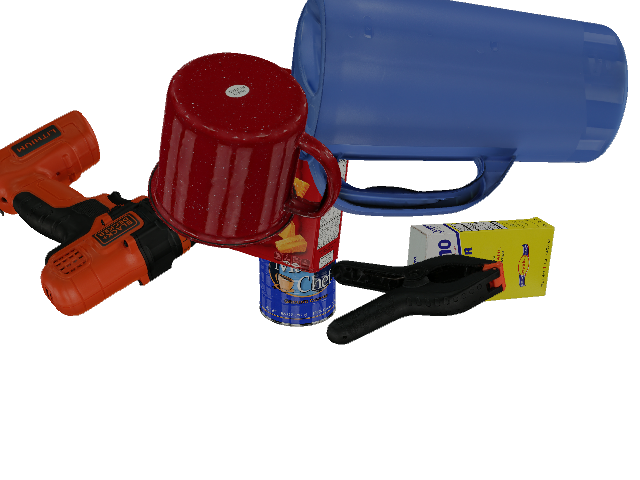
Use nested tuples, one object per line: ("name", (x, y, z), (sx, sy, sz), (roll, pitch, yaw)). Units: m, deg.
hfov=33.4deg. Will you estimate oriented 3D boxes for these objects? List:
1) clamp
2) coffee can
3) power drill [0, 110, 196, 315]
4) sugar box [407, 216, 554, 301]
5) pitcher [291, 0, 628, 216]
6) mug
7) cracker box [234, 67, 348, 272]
("clamp", (0.083, 0.051, 0.986), (0.172, 0.039, 0.120), (-7, 36, 18))
("coffee can", (-0.030, 0.026, 1.390), (0.103, 0.140, 0.103), (0, 26, 0))
("power drill", (-0.172, -0.037, 0.862), (0.184, 0.057, 0.188), (-33, 46, -24))
("sugar box", (0.190, 0.025, 1.275), (0.176, 0.093, 0.048), (-5, 20, -24))
("pitcher", (0.101, -0.109, 0.807), (0.242, 0.149, 0.145), (3, 32, -11))
("mug", (-0.042, -0.051, 0.629), (0.117, 0.082, 0.093), (25, 46, 10))
("cracker box", (-0.055, -0.085, 1.219), (0.164, 0.214, 0.072), (17, 27, 24))
